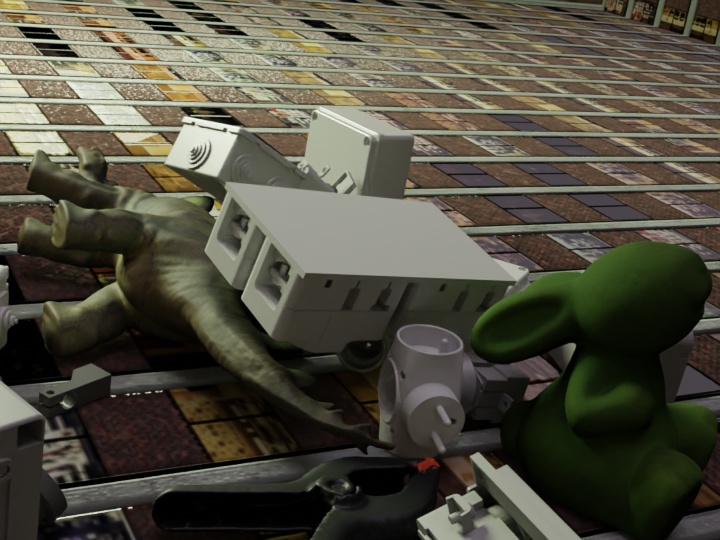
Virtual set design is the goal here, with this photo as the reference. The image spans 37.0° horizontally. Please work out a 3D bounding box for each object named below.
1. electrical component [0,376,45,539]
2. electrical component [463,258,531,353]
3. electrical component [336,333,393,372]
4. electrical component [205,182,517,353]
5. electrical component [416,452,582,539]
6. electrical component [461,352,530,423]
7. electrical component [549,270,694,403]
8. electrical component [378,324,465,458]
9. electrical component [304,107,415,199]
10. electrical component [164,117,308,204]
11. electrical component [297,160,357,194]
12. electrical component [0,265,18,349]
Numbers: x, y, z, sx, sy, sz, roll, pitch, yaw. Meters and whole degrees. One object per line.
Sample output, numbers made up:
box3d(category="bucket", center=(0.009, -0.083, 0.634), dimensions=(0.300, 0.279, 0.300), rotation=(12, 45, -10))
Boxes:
box3d(category="electrical component", center=(-0.203, 0.111, 0.479), dimensions=(0.056, 0.108, 0.109), rotation=(28, 28, 34))
box3d(category="electrical component", center=(0.084, 0.030, 0.866), dimensions=(0.078, 0.057, 0.113), rotation=(17, 23, 21))
box3d(category="electrical component", center=(0.005, 0.051, 0.808), dimensions=(0.040, 0.040, 0.046), rotation=(12, 15, 10))
box3d(category="electrical component", center=(0.000, 0.000, 0.738), dimensions=(0.186, 0.060, 0.105), rotation=(3, 32, -40))
box3d(category="electrical component", center=(0.082, 0.158, 0.530), dimensions=(0.063, 0.078, 0.121), rotation=(-23, 32, -16))
box3d(category="electrical component", center=(0.080, 0.081, 0.755), dimensions=(0.055, 0.048, 0.066), rotation=(5, 21, -30))
box3d(category="electrical component", center=(0.194, 0.056, 0.817), dimensions=(0.057, 0.078, 0.113), rotation=(6, 21, -15))
box3d(category="electrical component", center=(0.043, 0.086, 0.682), dimensions=(0.044, 0.077, 0.079), rotation=(3, 23, -15))
box3d(category="electrical component", center=(-0.005, -0.100, 1.091), dimensions=(0.056, 0.108, 0.109), rotation=(-6, 25, -38))
box3d(category="electrical component", center=(-0.109, -0.087, 0.935), dimensions=(0.100, 0.048, 0.100), rotation=(17, -11, 45))
box3d(category="electrical component", center=(-0.045, -0.067, 1.026), dimensions=(0.064, 0.081, 0.042), rotation=(40, 11, -22))
box3d(category="electrical component", center=(-0.280, 0.030, 0.720), dimensions=(0.096, 0.061, 0.061), rotation=(10, 21, 3))
